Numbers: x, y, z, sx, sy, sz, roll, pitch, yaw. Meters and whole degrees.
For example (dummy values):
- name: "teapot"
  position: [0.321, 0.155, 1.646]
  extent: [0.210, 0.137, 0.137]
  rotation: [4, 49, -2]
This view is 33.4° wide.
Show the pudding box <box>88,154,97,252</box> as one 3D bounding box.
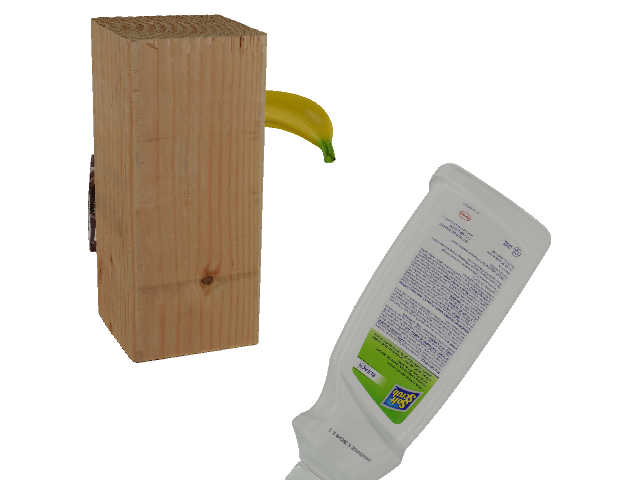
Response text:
- name: "pudding box"
  position: [-0.149, -0.029, 0.898]
  extent: [0.090, 0.039, 0.113]
  rotation: [4, 32, -13]

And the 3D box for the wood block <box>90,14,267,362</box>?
- name: "wood block"
  position: [-0.094, -0.037, 0.695]
  extent: [0.090, 0.206, 0.090]
  rotation: [-7, 22, -25]

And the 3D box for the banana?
- name: "banana"
  position: [-0.067, -0.124, 1.077]
  extent: [0.198, 0.037, 0.069]
  rotation: [10, 46, 22]

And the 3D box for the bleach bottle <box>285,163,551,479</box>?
- name: "bleach bottle"
  position: [0.054, 0.072, 0.751]
  extent: [0.102, 0.250, 0.068]
  rotation: [36, -12, 9]
